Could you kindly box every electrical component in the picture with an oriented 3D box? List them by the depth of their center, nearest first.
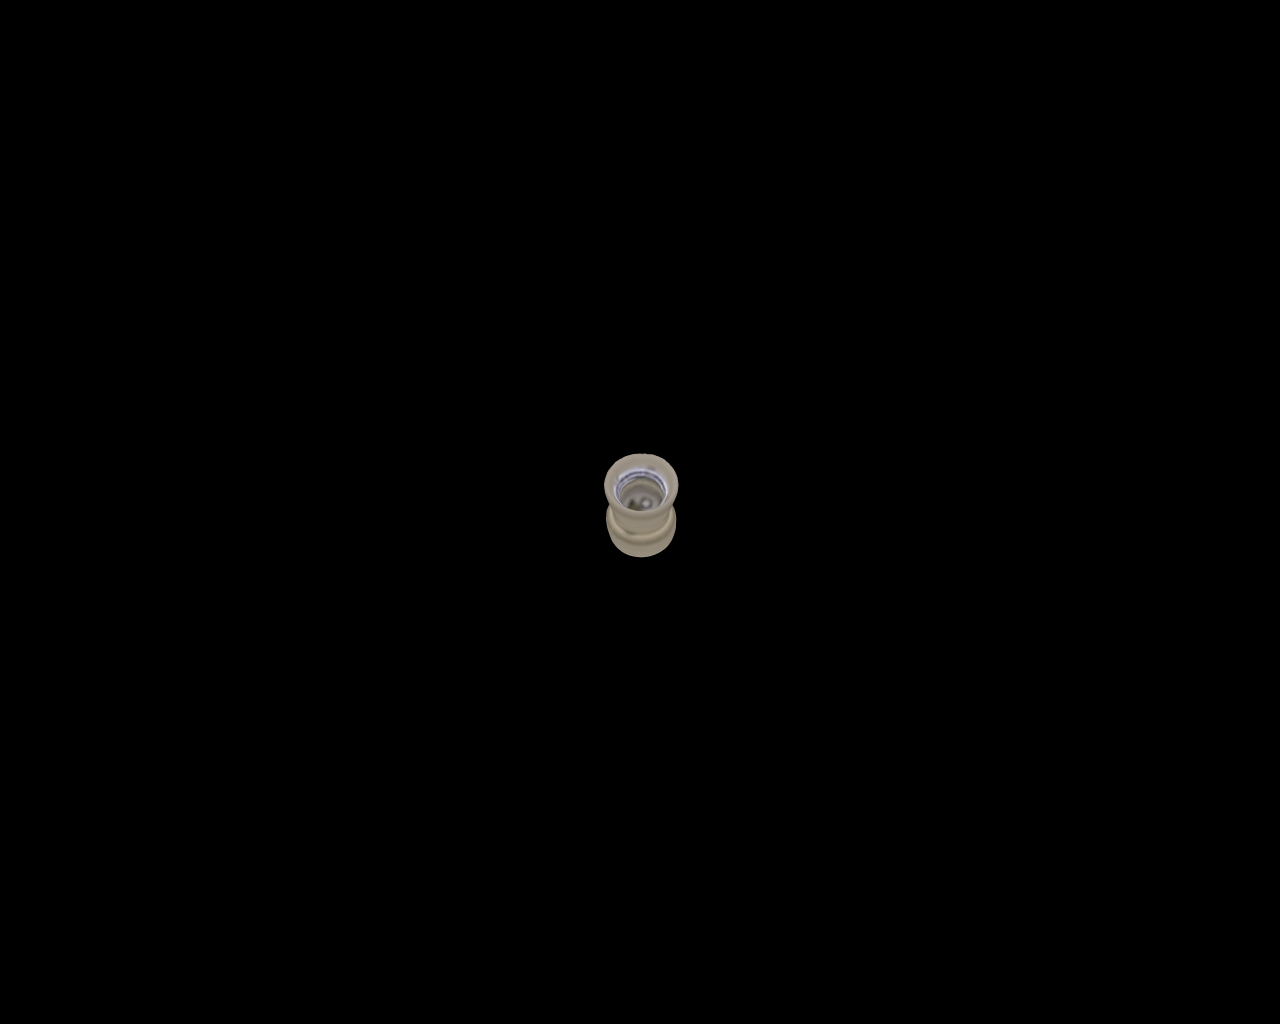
[{"bbox_3d":[0.001,-0.003,0.650,0.045,0.045,0.055,0,-33,0],"label":"electrical component"}]
